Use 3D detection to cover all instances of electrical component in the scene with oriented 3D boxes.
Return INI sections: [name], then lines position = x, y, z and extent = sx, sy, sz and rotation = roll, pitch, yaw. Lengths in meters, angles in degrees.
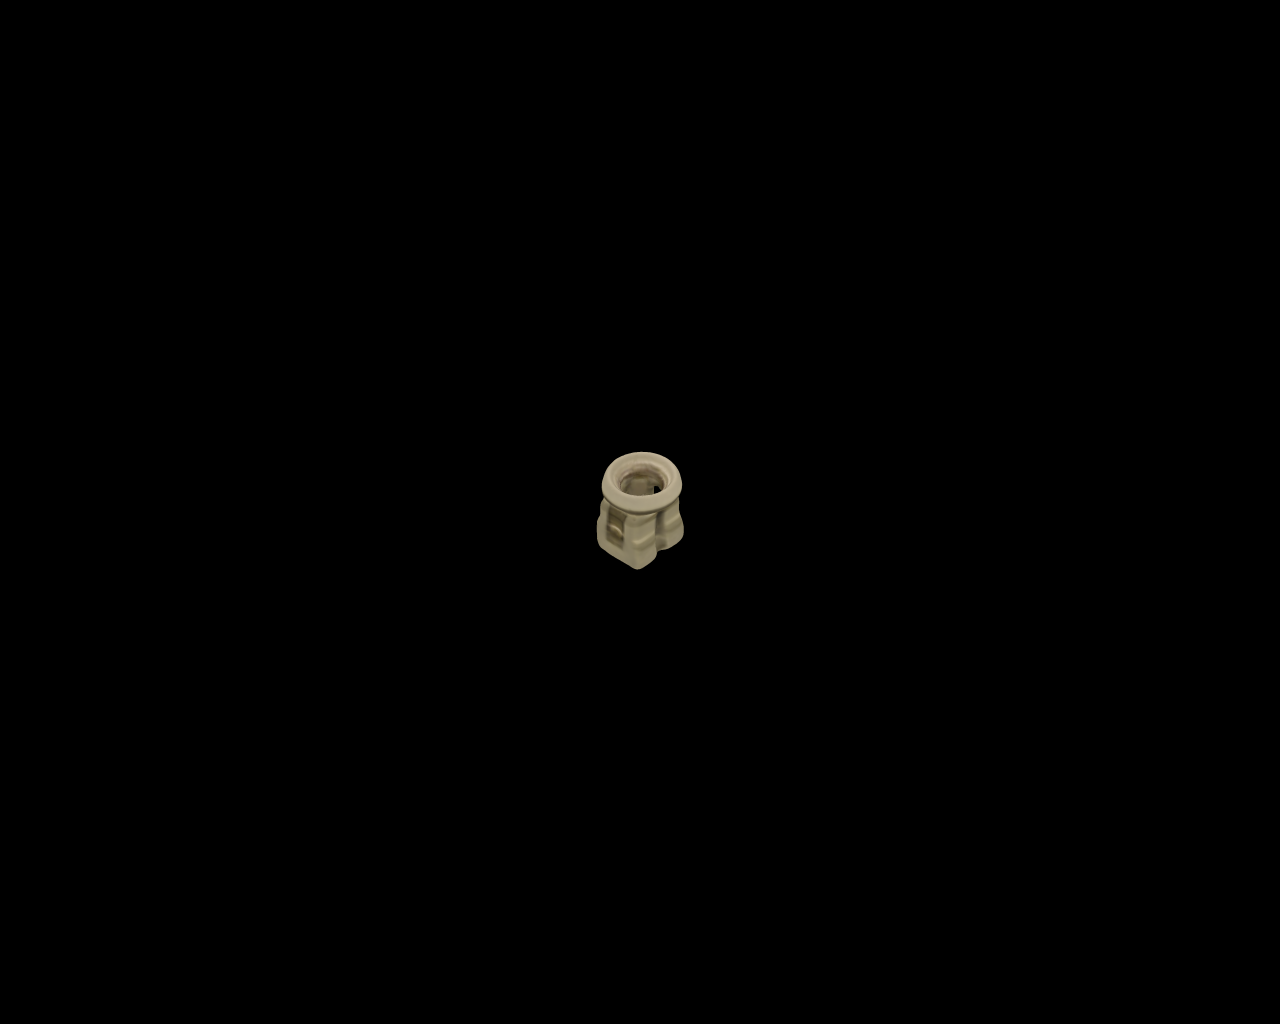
[electrical component]
position = 0.001, -0.003, 0.650
extent = 0.048, 0.055, 0.066
rotation = 31, 49, 31
